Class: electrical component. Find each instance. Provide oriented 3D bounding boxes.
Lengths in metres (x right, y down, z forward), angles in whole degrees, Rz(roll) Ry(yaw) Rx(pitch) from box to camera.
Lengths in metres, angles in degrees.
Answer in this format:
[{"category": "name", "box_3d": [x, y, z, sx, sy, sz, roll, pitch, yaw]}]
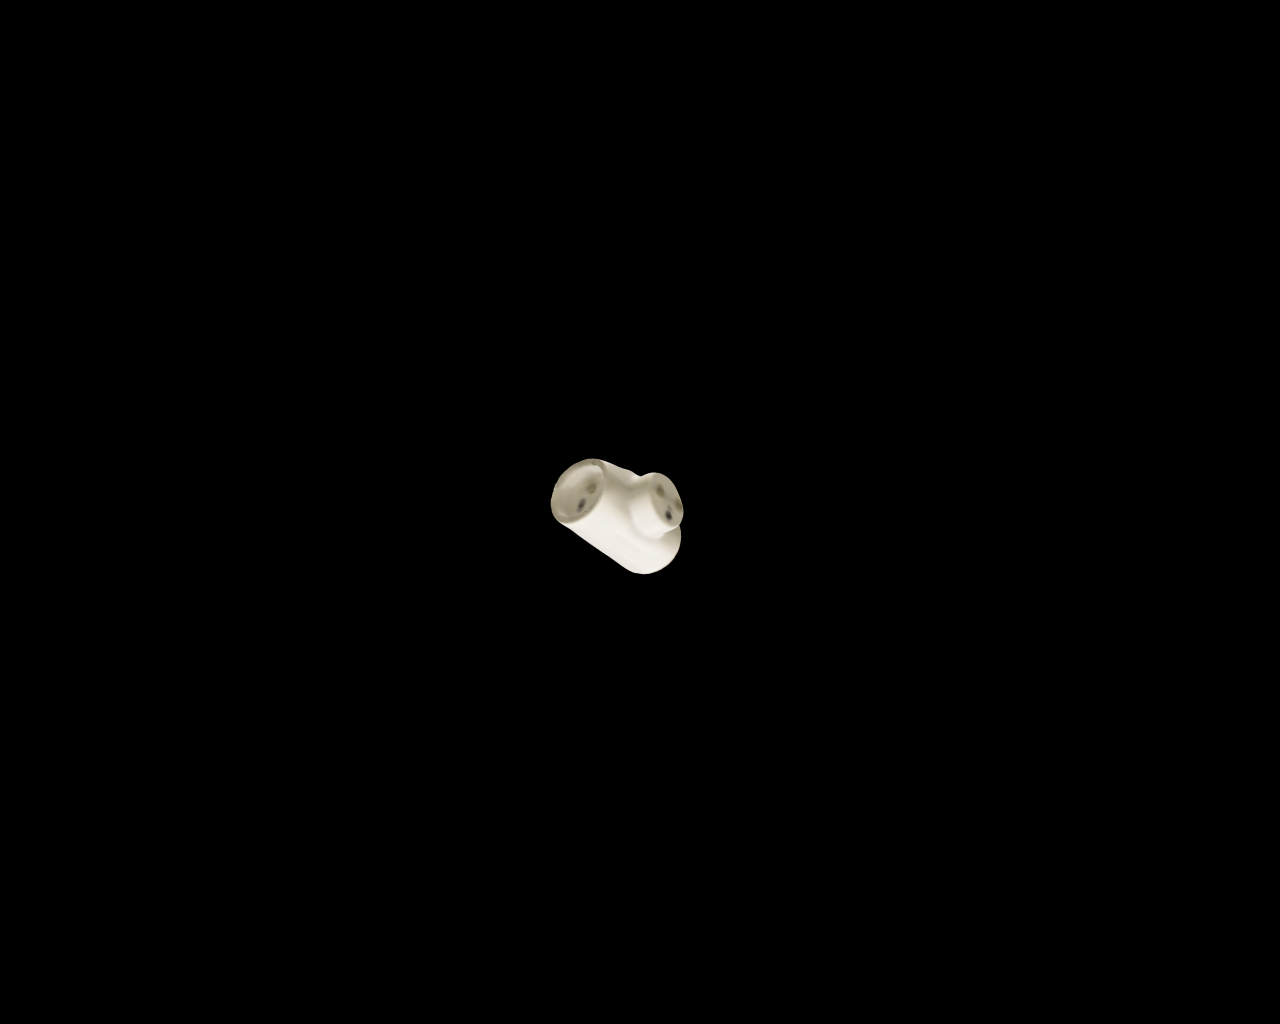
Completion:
[{"category": "electrical component", "box_3d": [0.001, -0.003, 0.650, 0.079, 0.043, 0.077, -22, -39, 30]}]
